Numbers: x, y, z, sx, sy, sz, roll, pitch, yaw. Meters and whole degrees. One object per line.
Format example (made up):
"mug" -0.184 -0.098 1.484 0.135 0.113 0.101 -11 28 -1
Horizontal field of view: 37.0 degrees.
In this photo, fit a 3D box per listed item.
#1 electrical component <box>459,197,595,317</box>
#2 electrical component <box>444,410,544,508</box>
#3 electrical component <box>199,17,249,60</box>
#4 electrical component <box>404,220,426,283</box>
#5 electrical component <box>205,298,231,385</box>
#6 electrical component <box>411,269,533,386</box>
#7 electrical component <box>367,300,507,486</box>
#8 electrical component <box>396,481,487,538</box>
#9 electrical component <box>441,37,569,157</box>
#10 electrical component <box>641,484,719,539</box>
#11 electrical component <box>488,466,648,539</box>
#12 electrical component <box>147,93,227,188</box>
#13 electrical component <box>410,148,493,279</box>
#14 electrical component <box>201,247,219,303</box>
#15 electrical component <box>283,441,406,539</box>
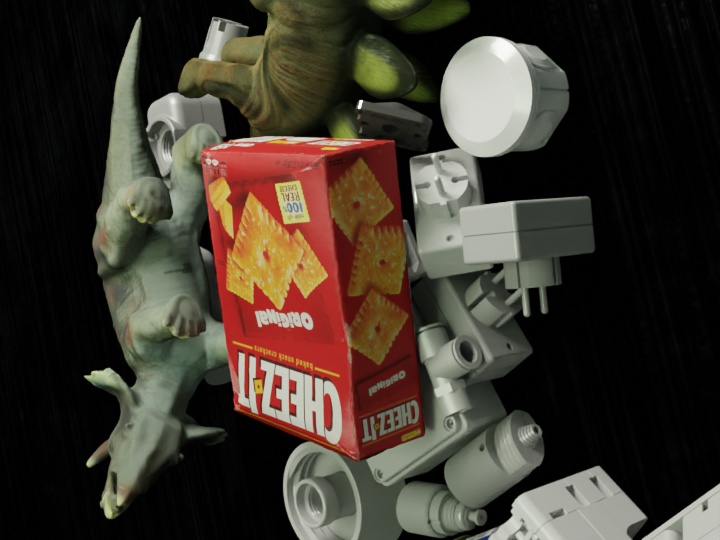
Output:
"electrical component" 0.113 -0.007 0.711 0.047 0.083 0.075 -4 92 47
"electrical component" 0.101 0.134 0.771 0.081 0.043 0.043 -47 61 39
"electrical component" -0.123 -0.202 0.976 0.040 0.040 0.046 30 111 41
"electrical component" 0.000 0.000 0.844 0.077 0.066 0.047 -27 82 46
"electrical component" -0.101 0.060 0.973 0.073 0.052 0.138 55 130 28
"electrical component" 0.090 0.026 0.767 0.075 0.047 0.083 -48 61 40
"electrical component" 0.041 0.092 0.822 0.109 0.056 0.108 -44 63 41
"electrical component" 0.063 0.184 0.820 0.078 0.040 0.040 -4 92 47
"electrical component" 0.099 -0.118 0.737 0.080 0.051 0.080 8 100 46
"electrical component" 0.217 0.186 0.599 0.105 0.060 0.186 32 128 -9
"electrical component" 0.139 0.173 0.701 0.055 0.089 0.050 49 128 32
"electrical component" -0.164 -0.116 1.015 0.054 0.059 0.095 -14 84 47
"electrical component" 0.060 -0.050 0.744 0.047 0.075 0.083 -10 58 11
"electrical component" -0.176 0.023 1.045 0.054 0.059 0.095 25 112 43
"electrical component" -0.020 0.188 0.896 0.108 0.060 0.108 7 100 47
